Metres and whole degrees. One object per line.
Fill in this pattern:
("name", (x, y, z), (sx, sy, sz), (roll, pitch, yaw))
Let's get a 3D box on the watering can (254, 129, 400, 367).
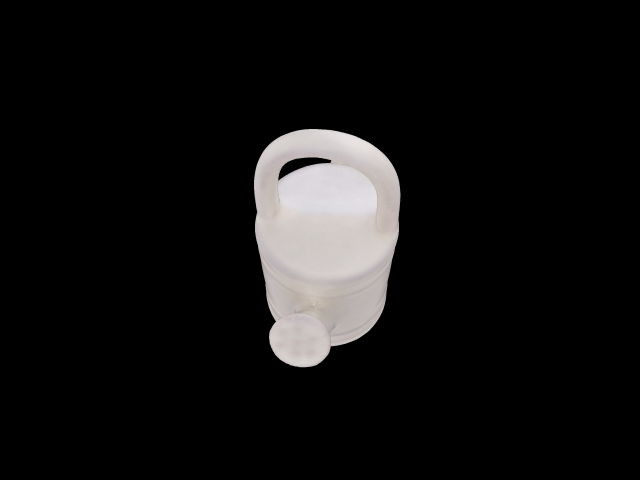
("watering can", (0.006, 0.002, 0.400), (0.101, 0.194, 0.172), (-9, 59, -5))
